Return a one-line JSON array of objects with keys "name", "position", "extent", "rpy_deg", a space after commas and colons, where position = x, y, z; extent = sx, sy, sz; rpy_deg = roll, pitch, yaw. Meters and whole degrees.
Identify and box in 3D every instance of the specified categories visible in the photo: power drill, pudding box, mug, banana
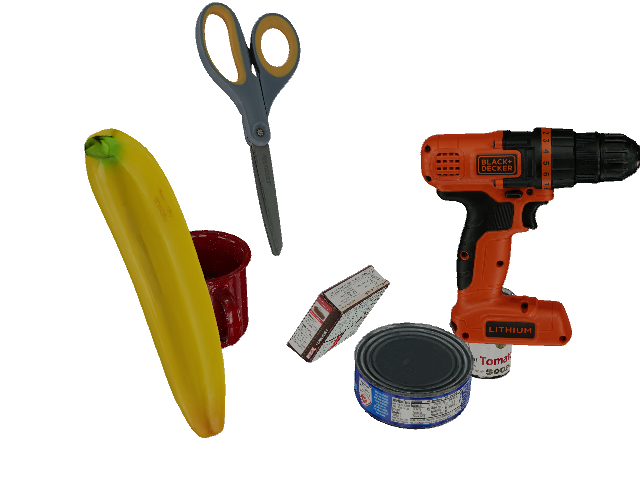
[{"name": "power drill", "position": [0.181, -0.005, 0.925], "extent": [0.184, 0.188, 0.057], "rpy_deg": [1, 13, 13]}, {"name": "pudding box", "position": [0.022, 0.084, 1.237], "extent": [0.039, 0.090, 0.113], "rpy_deg": [41, 34, 14]}, {"name": "mug", "position": [-0.102, 0.053, 0.971], "extent": [0.093, 0.081, 0.117], "rpy_deg": [-18, 35, -27]}, {"name": "banana", "position": [-0.087, 0.016, 0.561], "extent": [0.037, 0.198, 0.069], "rpy_deg": [-9, 35, 12]}]

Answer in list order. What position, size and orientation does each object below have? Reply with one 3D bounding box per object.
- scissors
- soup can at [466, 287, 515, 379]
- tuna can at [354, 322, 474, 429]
[{"name": "scissors", "position": [-0.037, -0.096, 0.844], "extent": [0.096, 0.202, 0.016], "rpy_deg": [-23, 1, -30]}, {"name": "soup can", "position": [0.209, 0.116, 1.351], "extent": [0.068, 0.102, 0.068], "rpy_deg": [0, 20, 0]}, {"name": "tuna can", "position": [0.067, 0.097, 0.772], "extent": [0.086, 0.034, 0.086], "rpy_deg": [0, 31, 0]}]
